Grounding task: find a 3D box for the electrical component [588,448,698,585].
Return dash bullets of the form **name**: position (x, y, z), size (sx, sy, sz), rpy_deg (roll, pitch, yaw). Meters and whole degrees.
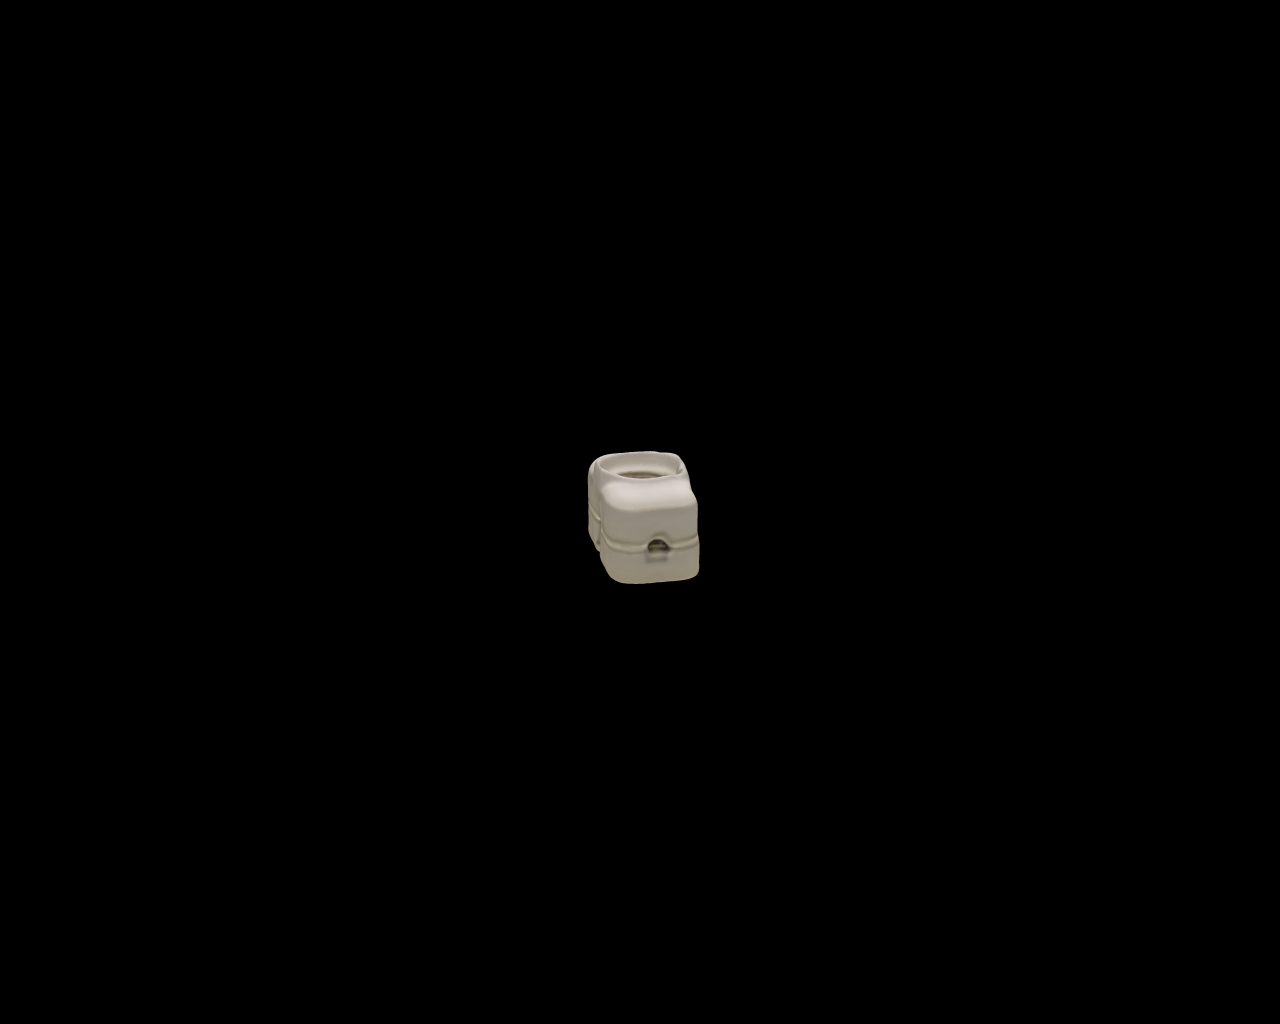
- **electrical component**: position (0.001, -0.003, 0.650), size (0.054, 0.059, 0.095), rpy_deg (-4, 21, -11)
